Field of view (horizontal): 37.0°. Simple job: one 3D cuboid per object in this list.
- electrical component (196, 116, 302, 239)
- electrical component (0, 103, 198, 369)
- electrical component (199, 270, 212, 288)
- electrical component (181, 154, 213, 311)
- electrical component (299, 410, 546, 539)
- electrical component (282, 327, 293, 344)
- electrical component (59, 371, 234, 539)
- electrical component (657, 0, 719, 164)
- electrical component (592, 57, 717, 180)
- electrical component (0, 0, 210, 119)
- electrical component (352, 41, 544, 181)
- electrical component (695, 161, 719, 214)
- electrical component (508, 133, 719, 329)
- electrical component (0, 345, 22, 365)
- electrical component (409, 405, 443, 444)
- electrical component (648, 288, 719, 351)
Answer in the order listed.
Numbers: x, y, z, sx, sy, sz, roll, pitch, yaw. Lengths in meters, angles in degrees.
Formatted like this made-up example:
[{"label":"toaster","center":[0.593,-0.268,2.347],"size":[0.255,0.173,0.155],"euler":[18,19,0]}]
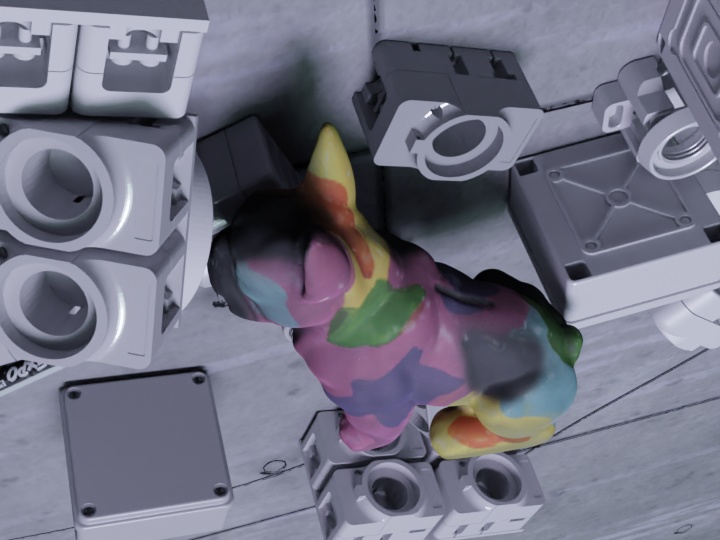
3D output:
[{"label":"electrical component","center":[-0.076,-0.039,0.620],"size":[0.077,0.047,0.065],"euler":[-24,145,9]},{"label":"electrical component","center":[-0.175,-0.027,0.479],"size":[0.186,0.060,0.105],"euler":[10,113,3]},{"label":"electrical component","center":[-0.110,-0.007,0.656],"size":[0.046,0.040,0.040],"euler":[-10,145,-3]},{"label":"electrical component","center":[-0.119,-0.023,0.573],"size":[0.060,0.108,0.108],"euler":[5,140,-40]},{"label":"electrical component","center":[0.055,0.172,0.921],"size":[0.186,0.105,0.060],"euler":[0,142,-24]},{"label":"electrical component","center":[-0.032,0.038,0.733],"size":[0.048,0.062,0.048],"euler":[-12,145,-9]},{"label":"electrical component","center":[-0.155,0.135,0.772],"size":[0.109,0.108,0.056],"euler":[-5,146,-18]},{"label":"electrical component","center":[0.218,-0.117,0.587],"size":[0.057,0.113,0.078],"euler":[-8,144,-10]},{"label":"electrical component","center":[0.190,-0.093,0.657],"size":[0.078,0.057,0.058],"euler":[-15,146,-5]},{"label":"electrical component","center":[-0.149,-0.112,0.446],"size":[0.150,0.089,0.061],"euler":[-1,142,-23]},{"label":"electrical component","center":[0.050,-0.087,0.602],"size":[0.089,0.055,0.050],"euler":[0,142,-24]},{"label":"electrical component","center":[0.211,-0.013,0.764],"size":[0.052,0.073,0.138],"euler":[13,135,-38]},{"label":"electrical component","center":[0.163,-0.029,0.689],"size":[0.109,0.108,0.056],"euler":[-15,143,-5]},{"label":"electrical component","center":[-0.209,0.011,0.615],"size":[0.061,0.061,0.096],"euler":[-16,145,-4]},{"label":"electrical component","center":[0.058,0.073,0.816],"size":[0.063,0.079,0.121],"euler":[-41,151,-19]},{"label":"electrical component","center":[0.269,0.025,0.860],"size":[0.095,0.053,0.059],"euler":[19,131,-42]}]
